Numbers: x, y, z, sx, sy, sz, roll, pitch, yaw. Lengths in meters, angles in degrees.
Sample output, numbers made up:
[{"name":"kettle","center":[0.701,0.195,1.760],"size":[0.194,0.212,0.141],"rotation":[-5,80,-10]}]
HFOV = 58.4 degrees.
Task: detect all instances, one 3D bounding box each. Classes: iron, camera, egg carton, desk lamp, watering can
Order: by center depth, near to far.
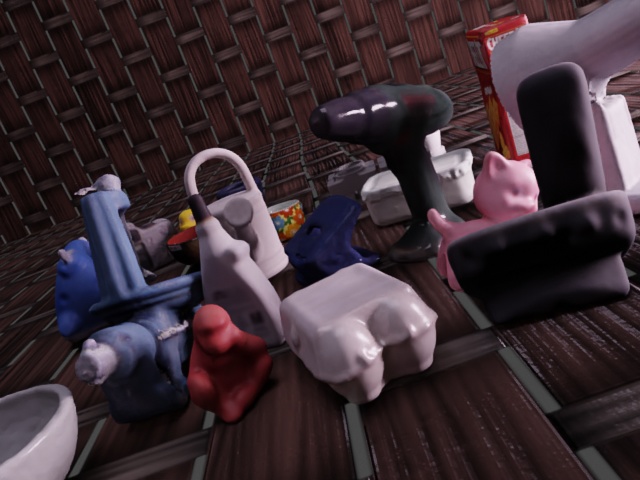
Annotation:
[{"name":"egg carton","center":[0.027,0.074,0.488],"size":[0.107,0.069,0.150],"rotation":[-26,16,-16]},{"name":"desk lamp","center":[0.297,-0.138,0.583],"size":[0.202,0.214,0.118],"rotation":[-3,24,48]},{"name":"watering can","center":[-0.121,-0.037,0.812],"size":[0.101,0.194,0.172],"rotation":[-32,19,-33]},{"name":"iron","center":[-0.360,0.057,0.903],"size":[0.119,0.141,0.257],"rotation":[-24,16,-11]},{"name":"camera","center":[-0.360,0.008,1.139],"size":[0.143,0.101,0.136],"rotation":[-28,17,-22]}]

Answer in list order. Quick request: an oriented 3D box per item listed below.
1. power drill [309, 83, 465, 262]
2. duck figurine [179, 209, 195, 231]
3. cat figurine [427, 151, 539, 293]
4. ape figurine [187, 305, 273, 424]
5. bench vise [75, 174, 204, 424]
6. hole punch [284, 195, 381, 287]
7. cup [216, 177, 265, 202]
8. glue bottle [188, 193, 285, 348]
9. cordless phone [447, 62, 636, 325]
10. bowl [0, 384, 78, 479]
[{"name":"power drill","center":[0.096,-0.086,0.674],"size":[0.075,0.209,0.230],"rotation":[-5,22,43]},{"name":"duck figurine","center":[-0.239,-0.020,1.105],"size":[0.077,0.086,0.104],"rotation":[-18,16,11]},{"name":"cat figurine","center":[0.165,-0.028,0.560],"size":[0.128,0.118,0.067],"rotation":[-22,16,-4]},{"name":"ape figurine","center":[-0.085,0.100,0.502],"size":[0.078,0.092,0.076],"rotation":[-25,16,-13]},{"name":"bench vise","center":[-0.176,0.047,0.558],"size":[0.121,0.220,0.207],"rotation":[-23,16,-7]},{"name":"hole punch","center":[0.007,0.003,0.711],"size":[0.101,0.091,0.108],"rotation":[-26,17,-18]},{"name":"cup","center":[-0.147,-0.067,1.125],"size":[0.092,0.095,0.117],"rotation":[-24,16,-11]},{"name":"glue bottle","center":[-0.093,0.033,0.586],"size":[0.078,0.173,0.037],"rotation":[-14,17,22]},{"name":"cordless phone","center":[0.166,-0.037,0.467],"size":[0.147,0.185,0.094],"rotation":[-19,16,9]},{"name":"bowl","center":[-0.263,0.193,0.454],"size":[0.167,0.075,0.167],"rotation":[-19,16,6]}]
